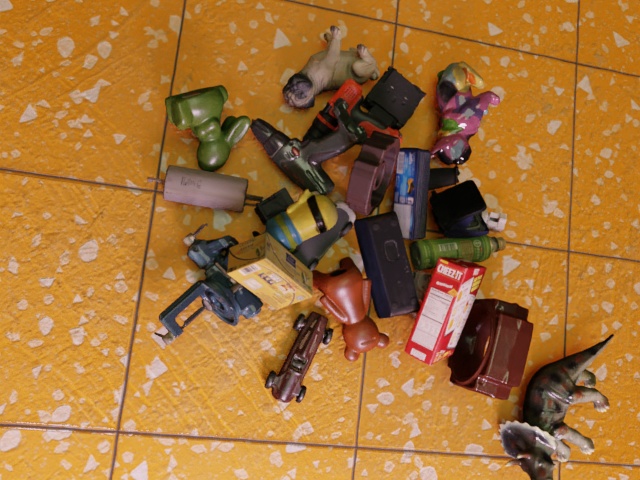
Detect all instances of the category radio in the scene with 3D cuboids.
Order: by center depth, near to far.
[{"bbox_3d":[0.144,0.054,1.171,0.073,0.131,0.229,-14,86,-10],"label":"radio"}]

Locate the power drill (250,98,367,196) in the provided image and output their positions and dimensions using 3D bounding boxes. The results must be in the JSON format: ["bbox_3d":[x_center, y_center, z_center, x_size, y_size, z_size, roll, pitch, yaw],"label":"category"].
[{"bbox_3d":[-0.017,-0.214,1.155,0.207,0.086,0.232,-33,99,23],"label":"power drill"}]

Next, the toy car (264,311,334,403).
[{"bbox_3d":[-0.042,0.251,1.152,0.089,0.053,0.202,29,79,-4],"label":"toy car"}]

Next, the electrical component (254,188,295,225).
[{"bbox_3d":[-0.081,-0.082,1.172,0.119,0.075,0.047,-32,90,-9],"label":"electrical component"}]

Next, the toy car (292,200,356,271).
[{"bbox_3d":[-0.002,-0.004,1.189,0.073,0.056,0.202,46,78,-10],"label":"toy car"}]

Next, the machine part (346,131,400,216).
[{"bbox_3d":[0.111,-0.140,1.132,0.056,0.179,0.179,21,79,16],"label":"machine part"}]

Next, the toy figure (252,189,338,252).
[{"bbox_3d":[-0.047,-0.029,1.119,0.180,0.082,0.089,-33,71,-9],"label":"toy figure"}]

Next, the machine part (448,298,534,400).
[{"bbox_3d":[0.359,0.229,1.158,0.087,0.201,0.201,17,80,-7],"label":"machine part"}]

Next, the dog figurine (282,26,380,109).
[{"bbox_3d":[0.026,-0.359,1.227,0.172,0.121,0.190,31,92,-3],"label":"dog figurine"}]

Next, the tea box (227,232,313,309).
[{"bbox_3d":[-0.098,0.066,1.091,0.098,0.169,0.068,-20,50,23],"label":"tea box"}]

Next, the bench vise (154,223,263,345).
[{"bbox_3d":[-0.238,0.105,1.087,0.240,0.129,0.223,-44,107,-28],"label":"bench vise"}]

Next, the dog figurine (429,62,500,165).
[{"bbox_3d":[0.305,-0.283,1.261,0.191,0.108,0.219,45,80,-4],"label":"dog figurine"}]

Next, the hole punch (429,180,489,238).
[{"bbox_3d":[0.320,-0.060,1.232,0.116,0.092,0.142,-20,46,12],"label":"hole punch"}]

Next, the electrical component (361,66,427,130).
[{"bbox_3d":[0.167,-0.321,1.261,0.115,0.058,0.134,35,77,-4],"label":"electrical component"}]

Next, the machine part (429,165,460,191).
[{"bbox_3d":[0.255,-0.138,1.246,0.139,0.039,0.084,-11,78,17],"label":"machine part"}]

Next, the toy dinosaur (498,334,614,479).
[{"bbox_3d":[0.534,0.369,1.226,0.192,0.131,0.405,26,73,-8],"label":"toy dinosaur"}]

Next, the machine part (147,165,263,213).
[{"bbox_3d":[-0.241,-0.108,1.140,0.243,0.079,0.079,11,81,-11],"label":"machine part"}]

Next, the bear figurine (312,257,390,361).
[{"bbox_3d":[0.066,0.151,1.168,0.120,0.132,0.195,-24,106,-12],"label":"bear figurine"}]

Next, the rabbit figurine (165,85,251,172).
[{"bbox_3d":[-0.237,-0.235,1.150,0.159,0.121,0.170,-26,118,-27],"label":"rabbit figurine"}]

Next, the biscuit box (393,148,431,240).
[{"bbox_3d":[0.205,-0.104,1.207,0.063,0.059,0.202,-4,100,-50],"label":"biscuit box"}]
